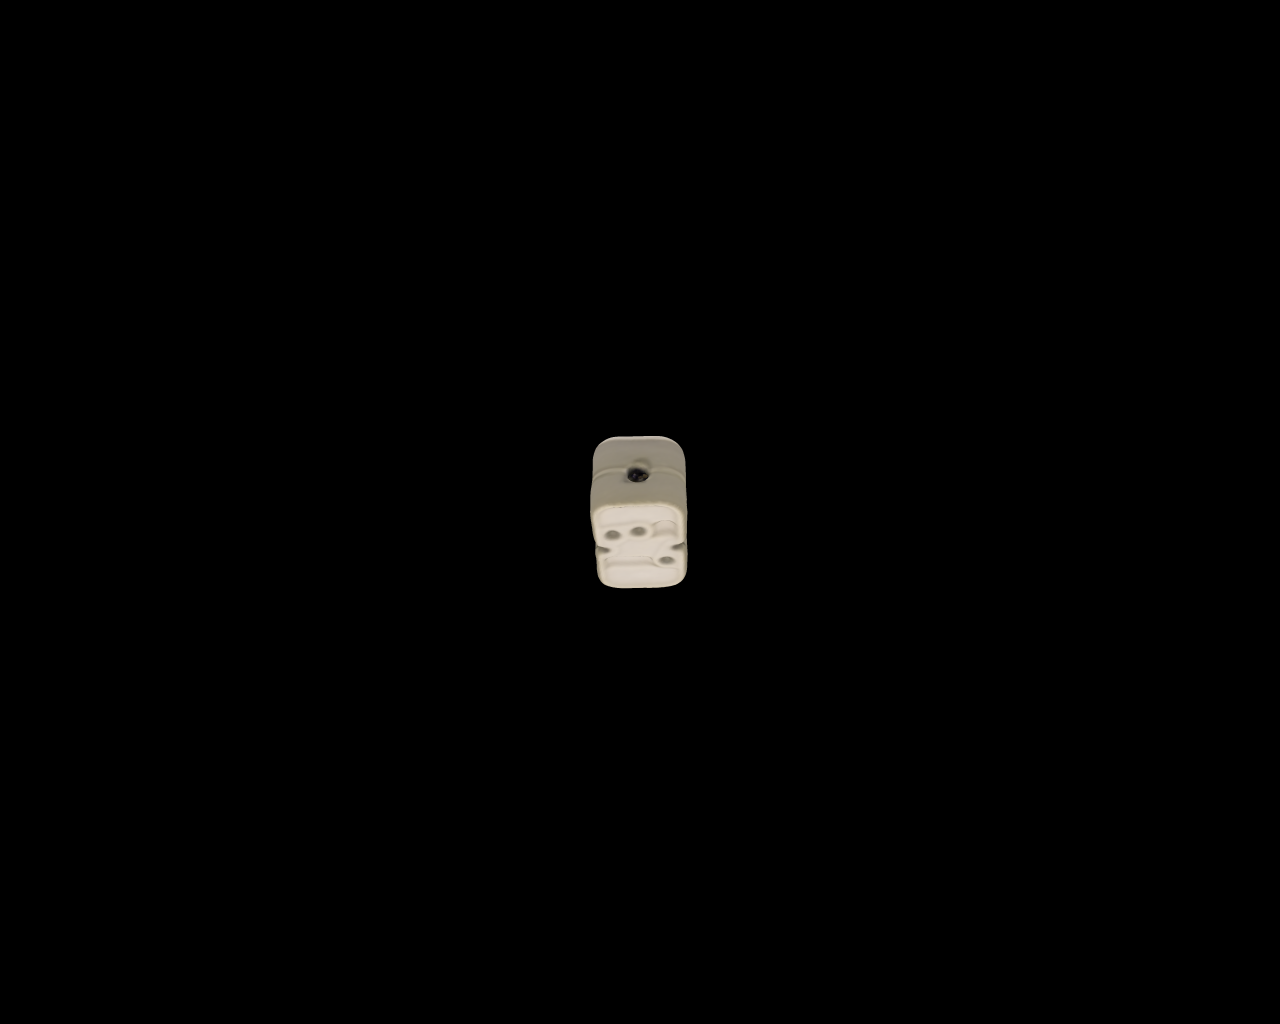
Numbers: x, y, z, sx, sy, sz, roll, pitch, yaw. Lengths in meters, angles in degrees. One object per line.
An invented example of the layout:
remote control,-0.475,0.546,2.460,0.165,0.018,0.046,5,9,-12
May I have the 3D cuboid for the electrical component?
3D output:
electrical component,0.001,-0.003,0.650,0.054,0.059,0.095,-1,-34,2
